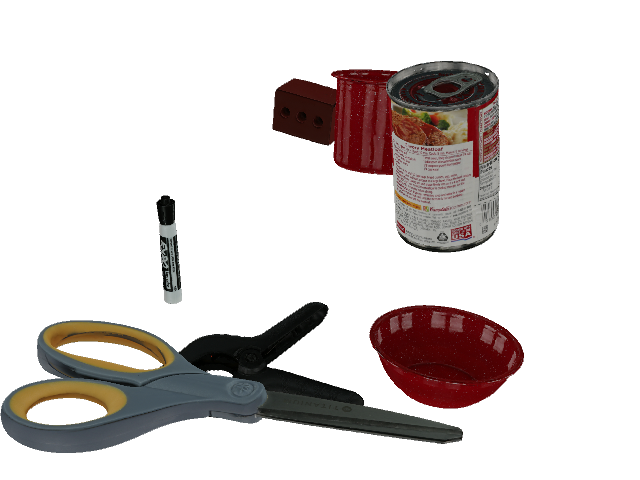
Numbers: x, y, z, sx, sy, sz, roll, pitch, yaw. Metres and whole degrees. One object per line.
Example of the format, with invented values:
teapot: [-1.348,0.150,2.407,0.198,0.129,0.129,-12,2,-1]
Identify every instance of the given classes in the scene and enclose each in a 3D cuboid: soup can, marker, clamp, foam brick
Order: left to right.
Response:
marker: [-0.156,0.009,1.100,0.020,0.121,0.020,0,28,0]
clamp: [-0.055,0.101,0.902,0.171,0.039,0.120,1,38,-10]
foam brick: [-0.012,-0.153,1.267,0.078,0.053,0.051,18,31,20]
soup can: [0.078,-0.052,0.669,0.068,0.102,0.068,-5,32,3]

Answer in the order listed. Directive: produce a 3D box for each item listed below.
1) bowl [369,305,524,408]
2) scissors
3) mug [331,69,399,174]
bowl: [0.129,0.129,1.123,0.162,0.055,0.162,5,25,-2]
scissors: [-0.050,0.077,0.458,0.202,0.016,0.096,15,31,24]
mug: [0.066,-0.104,0.939,0.117,0.081,0.093,1,15,-9]
